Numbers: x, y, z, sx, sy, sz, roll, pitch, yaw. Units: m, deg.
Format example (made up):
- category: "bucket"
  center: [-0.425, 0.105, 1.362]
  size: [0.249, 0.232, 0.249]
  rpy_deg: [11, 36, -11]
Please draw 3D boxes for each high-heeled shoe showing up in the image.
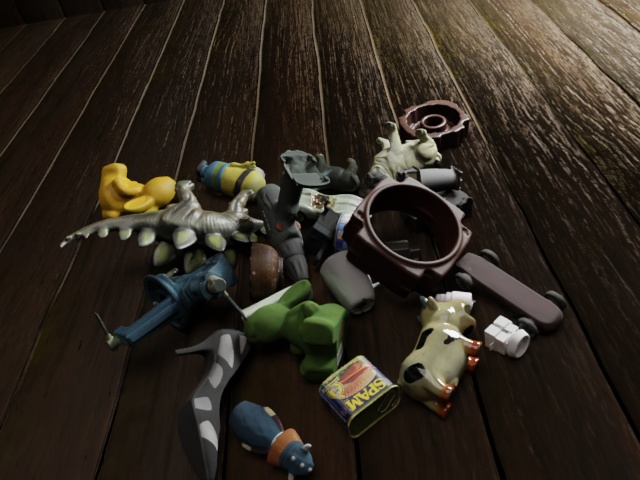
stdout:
- category: "high-heeled shoe"
  center: [-0.154, 0.258, 0.872]
  size: [0.145, 0.086, 0.249]
  rpy_deg: [3, 52, -32]

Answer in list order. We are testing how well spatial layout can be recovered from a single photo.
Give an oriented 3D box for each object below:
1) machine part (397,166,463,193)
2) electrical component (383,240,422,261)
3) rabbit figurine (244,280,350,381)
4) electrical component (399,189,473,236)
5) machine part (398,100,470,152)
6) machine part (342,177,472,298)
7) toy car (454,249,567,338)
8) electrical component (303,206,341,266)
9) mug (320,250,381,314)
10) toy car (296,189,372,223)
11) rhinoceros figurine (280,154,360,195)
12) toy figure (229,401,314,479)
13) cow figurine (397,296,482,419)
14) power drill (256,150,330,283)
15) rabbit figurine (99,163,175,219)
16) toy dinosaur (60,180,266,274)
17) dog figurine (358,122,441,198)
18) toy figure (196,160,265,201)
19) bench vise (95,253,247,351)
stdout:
- category: "machine part"
  center: [0.226, -0.117, 1.104]
  size: [0.139, 0.084, 0.039]
  rpy_deg: [-13, 7, -16]
- category: "electrical component"
  center: [0.148, 0.033, 1.058]
  size: [0.102, 0.045, 0.078]
  rpy_deg: [-7, 13, 1]
- category: "rabbit figurine"
  center: [-0.042, 0.139, 0.918]
  size: [0.170, 0.121, 0.159]
  rpy_deg: [6, 37, 14]
- category: "electrical component"
  center: [0.238, -0.071, 1.140]
  size: [0.134, 0.058, 0.115]
  rpy_deg: [-27, 42, -18]
- category: "machine part"
  center: [0.289, -0.288, 1.372]
  size: [0.179, 0.055, 0.179]
  rpy_deg: [-6, 43, 6]
- category: "machine part"
  center: [0.160, -0.010, 0.989]
  size: [0.201, 0.087, 0.201]
  rpy_deg: [36, 56, 11]
- category: "toy car"
  center: [0.328, 0.092, 0.943]
  size: [0.089, 0.053, 0.202]
  rpy_deg: [-41, 53, -17]
- category: "electrical component"
  center: [-0.002, -0.003, 1.099]
  size: [0.048, 0.074, 0.119]
  rpy_deg: [33, 53, -1]
- category: "mug"
  center: [0.068, 0.082, 0.999]
  size: [0.109, 0.080, 0.107]
  rpy_deg: [-11, 49, -19]
- category: "toy car"
  center: [0.014, -0.071, 1.175]
  size: [0.202, 0.056, 0.073]
  rpy_deg: [9, 44, 10]
- category: "rhinoceros figurine"
  center: [0.002, -0.139, 1.262]
  size: [0.190, 0.073, 0.112]
  rpy_deg: [5, 55, 15]
- category: "toy figure"
  center: [-0.068, 0.296, 0.797]
  size: [0.155, 0.064, 0.058]
  rpy_deg: [27, 15, 29]
- category: "cow figurine"
  center: [0.191, 0.171, 0.866]
  size: [0.127, 0.085, 0.195]
  rpy_deg: [24, 53, 25]
- category: "power drill"
  center: [-0.049, -0.055, 1.056]
  size: [0.086, 0.207, 0.232]
  rpy_deg: [-10, 51, -25]
- category: "rabbit figurine"
  center: [-0.431, -0.107, 1.276]
  size: [0.173, 0.121, 0.162]
  rpy_deg: [-6, 47, 3]
- category: "toy dinosaur"
  center: [-0.277, -0.028, 1.123]
  size: [0.471, 0.105, 0.199]
  rpy_deg: [-1, 43, -15]
- category: "dog figurine"
  center: [0.186, -0.149, 1.229]
  size: [0.172, 0.121, 0.190]
  rpy_deg: [12, 69, 5]
- category: "toy figure"
  center: [-0.216, -0.142, 1.300]
  size: [0.180, 0.082, 0.089]
  rpy_deg: [12, 65, 14]
- category: "bench vise"
  center: [-0.267, 0.119, 0.963]
  size: [0.224, 0.128, 0.240]
  rpy_deg: [5, 34, 47]
